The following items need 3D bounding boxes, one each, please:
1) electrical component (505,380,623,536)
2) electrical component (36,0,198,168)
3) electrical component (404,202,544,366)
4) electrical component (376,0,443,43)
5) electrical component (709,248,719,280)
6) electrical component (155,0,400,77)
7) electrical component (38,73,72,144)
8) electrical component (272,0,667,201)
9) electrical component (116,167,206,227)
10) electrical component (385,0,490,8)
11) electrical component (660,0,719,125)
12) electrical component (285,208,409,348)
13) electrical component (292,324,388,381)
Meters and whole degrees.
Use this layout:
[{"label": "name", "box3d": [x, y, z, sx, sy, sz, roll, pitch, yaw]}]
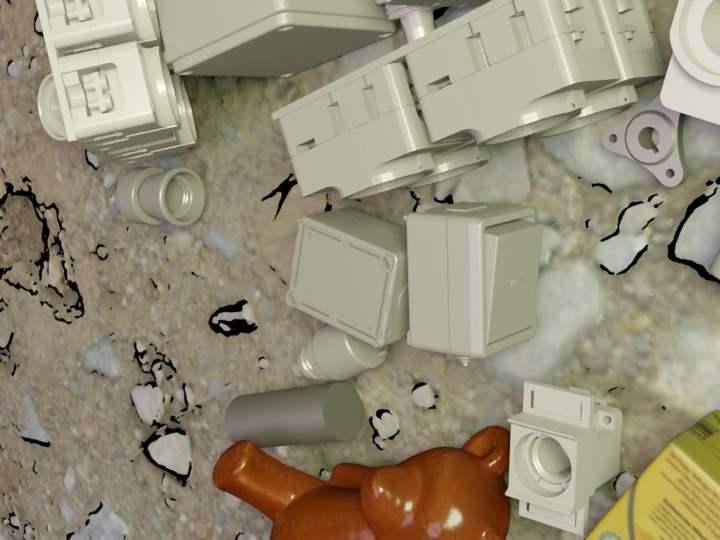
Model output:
[{"label": "electrical component", "box3d": [0.117, 0.102, 0.608, 0.042, 0.064, 0.081, 12, 106, 40]}, {"label": "electrical component", "box3d": [-0.156, -0.134, 0.720, 0.060, 0.186, 0.105, -13, 91, -2]}, {"label": "electrical component", "box3d": [0.069, 0.011, 0.630, 0.061, 0.062, 0.096, 7, 104, 39]}, {"label": "electrical component", "box3d": [0.030, -0.163, 0.637, 0.048, 0.048, 0.062, -6, 103, 41]}, {"label": "electrical component", "box3d": [0.201, -0.024, 0.525, 0.044, 0.044, 0.065, 22, 108, 35]}, {"label": "electrical component", "box3d": [-0.051, -0.161, 0.664, 0.109, 0.109, 0.056, -12, 89, 41]}, {"label": "electrical component", "box3d": [-0.213, -0.129, 0.841, 0.078, 0.057, 0.058, 16, 109, 37]}, {"label": "electrical component", "box3d": [0.058, -0.091, 0.588, 0.186, 0.105, 0.060, -19, 87, 41]}, {"label": "electrical component", "box3d": [-0.151, -0.056, 0.813, 0.055, 0.045, 0.045, 5, 103, 40]}, {"label": "electrical component", "box3d": [0.051, -0.178, 0.585, 0.050, 0.089, 0.055, -13, 91, 41]}, {"label": "electrical component", "box3d": [0.221, -0.096, 0.478, 0.150, 0.062, 0.089, 26, 116, 33]}, {"label": "electrical component", "box3d": [0.000, 0.000, 0.687, 0.096, 0.061, 0.061, 24, 114, 34]}, {"label": "electrical component", "box3d": [-0.017, 0.055, 0.727, 0.078, 0.040, 0.040, -27, 82, 41]}]
